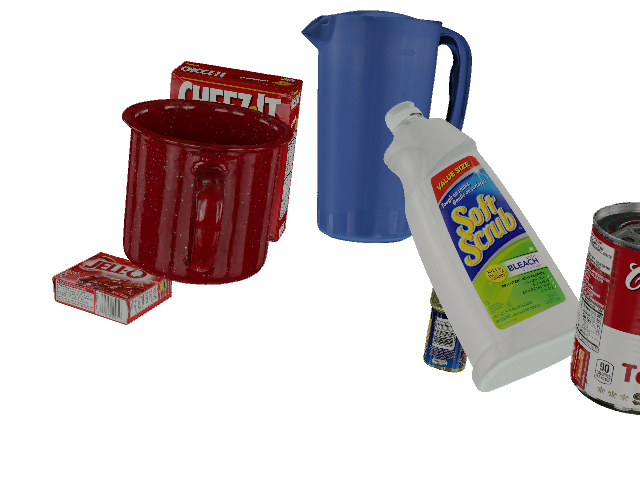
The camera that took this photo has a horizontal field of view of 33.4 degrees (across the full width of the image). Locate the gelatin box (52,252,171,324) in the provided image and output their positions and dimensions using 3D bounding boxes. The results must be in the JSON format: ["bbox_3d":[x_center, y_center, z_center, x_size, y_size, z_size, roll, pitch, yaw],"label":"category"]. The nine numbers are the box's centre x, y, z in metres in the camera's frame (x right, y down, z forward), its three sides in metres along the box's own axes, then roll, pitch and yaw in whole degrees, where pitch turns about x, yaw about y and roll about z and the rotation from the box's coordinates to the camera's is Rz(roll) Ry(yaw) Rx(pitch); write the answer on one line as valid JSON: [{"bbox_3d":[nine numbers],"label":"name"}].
[{"bbox_3d":[-0.198,0.043,1.019,0.089,0.030,0.073,15,25,24],"label":"gelatin box"}]

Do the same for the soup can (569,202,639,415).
[{"bbox_3d":[0.180,0.038,0.600,0.068,0.102,0.068,2,23,-1],"label":"soup can"}]

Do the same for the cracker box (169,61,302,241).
[{"bbox_3d":[-0.120,-0.115,1.411,0.164,0.214,0.072,10,23,6],"label":"cracker box"}]

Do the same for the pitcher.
[{"bbox_3d":[0.067,-0.124,1.156,0.149,0.243,0.144,9,13,29],"label":"pitcher"}]

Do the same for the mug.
[{"bbox_3d":[-0.064,-0.023,0.580,0.093,0.081,0.117,4,21,-13],"label":"mug"}]

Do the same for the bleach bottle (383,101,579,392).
[{"bbox_3d":[0.114,-0.008,0.869,0.102,0.251,0.068,-19,-26,-18],"label":"bleach bottle"}]

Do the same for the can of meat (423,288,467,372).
[{"bbox_3d":[0.159,0.100,1.300,0.057,0.084,0.102,10,24,7],"label":"can of meat"}]
